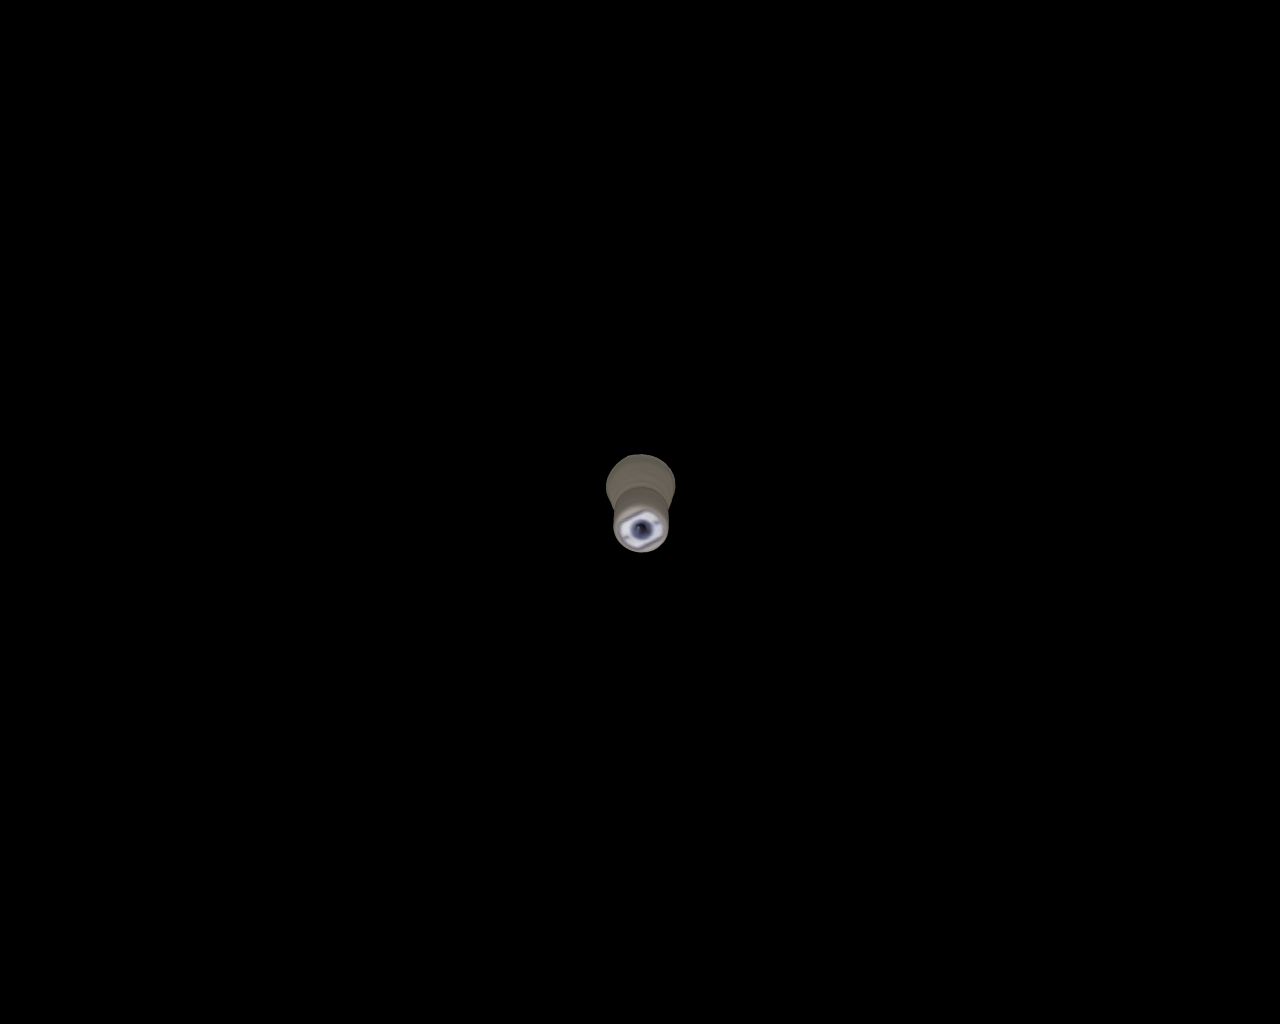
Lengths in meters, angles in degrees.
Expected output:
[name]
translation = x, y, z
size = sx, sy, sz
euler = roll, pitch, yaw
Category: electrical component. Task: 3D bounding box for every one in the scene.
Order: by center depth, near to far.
[electrical component]
translation = 0.001, -0.003, 0.650
size = 0.044, 0.044, 0.065
euler = 0, 27, 0
